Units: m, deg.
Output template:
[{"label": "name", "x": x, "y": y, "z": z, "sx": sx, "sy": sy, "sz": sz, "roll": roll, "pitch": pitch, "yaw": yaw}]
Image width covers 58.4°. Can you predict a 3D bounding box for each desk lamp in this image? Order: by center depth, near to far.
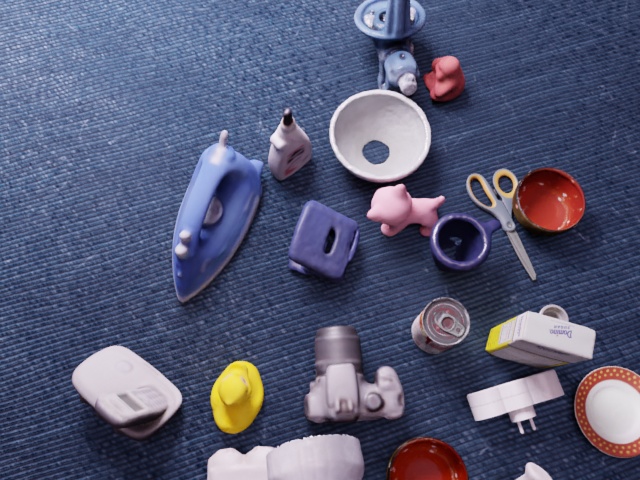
[{"label": "desk lamp", "x": 0.004, "y": 0.350, "z": 0.717, "sx": 0.118, "sy": 0.213, "sz": 0.203, "roll": -8, "pitch": 72, "yaw": -3}]

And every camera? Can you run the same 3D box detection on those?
[{"label": "camera", "x": 0.046, "y": 0.193, "z": 0.828, "sx": 0.143, "sy": 0.101, "sz": 0.137, "roll": -4, "pitch": 72, "yaw": -2}]

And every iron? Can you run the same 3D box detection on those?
[{"label": "iron", "x": -0.176, "y": -0.038, "z": 0.879, "sx": 0.118, "sy": 0.141, "sz": 0.258, "roll": 17, "pitch": 72, "yaw": 5}]

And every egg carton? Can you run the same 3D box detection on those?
[{"label": "egg carton", "x": -0.101, "y": 0.364, "z": 0.786, "sx": 0.107, "sy": 0.069, "sz": 0.150, "roll": -3, "pitch": 72, "yaw": -2}]

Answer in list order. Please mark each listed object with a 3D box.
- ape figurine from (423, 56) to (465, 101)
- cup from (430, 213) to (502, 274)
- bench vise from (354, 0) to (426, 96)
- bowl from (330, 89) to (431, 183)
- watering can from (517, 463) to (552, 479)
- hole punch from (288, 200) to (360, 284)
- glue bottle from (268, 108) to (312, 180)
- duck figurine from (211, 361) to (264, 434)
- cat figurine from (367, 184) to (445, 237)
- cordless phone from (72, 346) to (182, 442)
[{"label": "ape figurine", "x": 0.218, "y": -0.286, "z": 0.993, "sx": 0.076, "sy": 0.092, "sz": 0.078, "roll": 23, "pitch": 73, "yaw": 7}, {"label": "cup", "x": 0.221, "y": 0.009, "z": 0.895, "sx": 0.118, "sy": 0.095, "sz": 0.091, "roll": -26, "pitch": 74, "yaw": -9}, {"label": "bench vise", "x": 0.137, "y": -0.354, "z": 0.947, "sx": 0.121, "sy": 0.220, "sz": 0.207, "roll": -28, "pitch": 74, "yaw": -9}, {"label": "bowl", "x": 0.098, "y": -0.162, "z": 0.959, "sx": 0.167, "sy": 0.075, "sz": 0.167, "roll": 0, "pitch": 72, "yaw": -1}, {"label": "watering can", "x": 0.234, "y": 0.367, "z": 0.725, "sx": 0.101, "sy": 0.194, "sz": 0.173, "roll": 12, "pitch": 72, "yaw": 3}, {"label": "hole punch", "x": 0.008, "y": 0.003, "z": 0.895, "sx": 0.101, "sy": 0.091, "sz": 0.109, "roll": 17, "pitch": 72, "yaw": 5}, {"label": "glue bottle", "x": -0.049, "y": -0.157, "z": 0.904, "sx": 0.078, "sy": 0.173, "sz": 0.037, "roll": -42, "pitch": 77, "yaw": -13}, {"label": "duck figurine", "x": -0.122, "y": 0.224, "z": 0.823, "sx": 0.077, "sy": 0.086, "sz": 0.104, "roll": 10, "pitch": 72, "yaw": 3}, {"label": "cat figurine", "x": 0.133, "y": -0.052, "z": 0.901, "sx": 0.128, "sy": 0.118, "sz": 0.067, "roll": -3, "pitch": 72, "yaw": -2}, {"label": "cordless phone", "x": -0.275, "y": 0.204, "z": 0.775, "sx": 0.147, "sy": 0.185, "sz": 0.094, "roll": 33, "pitch": 74, "yaw": 10}]
